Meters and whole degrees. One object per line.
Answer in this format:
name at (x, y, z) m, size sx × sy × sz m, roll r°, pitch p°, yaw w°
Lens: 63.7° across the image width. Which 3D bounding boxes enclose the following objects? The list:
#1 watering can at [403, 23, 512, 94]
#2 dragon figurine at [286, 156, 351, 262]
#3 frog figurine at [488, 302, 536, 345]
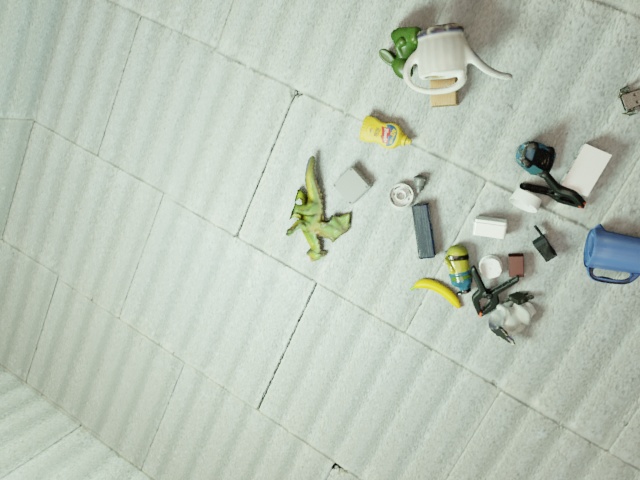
watering can at (0.441, -0.596, 1.683) m, size 0.347 × 0.104 × 0.223 m, roll -1°, pitch 96°, yaw 22°
dragon figurine at (0.006, -0.102, 2.024) m, size 0.243 × 0.124 × 0.405 m, roll 19°, pitch 106°, yaw -2°
frog figurine at (0.679, 0.273, 1.827) m, size 0.136 × 0.122 × 0.161 m, roll 42°, pitch 75°, yaw -13°
